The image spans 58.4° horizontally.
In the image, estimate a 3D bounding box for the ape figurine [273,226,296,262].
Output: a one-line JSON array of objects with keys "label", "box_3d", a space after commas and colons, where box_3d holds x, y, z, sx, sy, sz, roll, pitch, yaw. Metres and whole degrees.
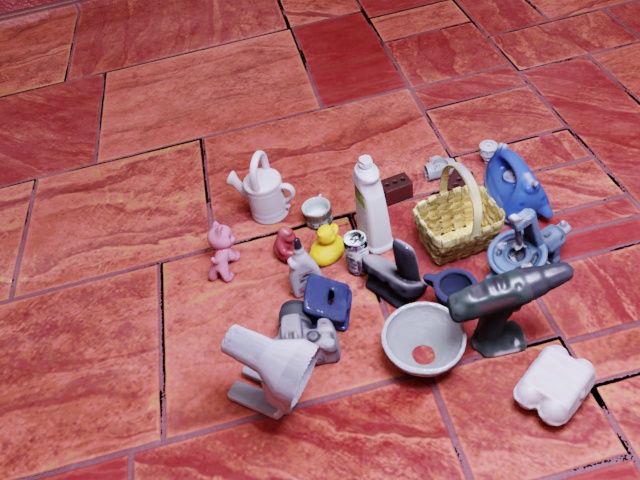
[{"label": "ape figurine", "box_3d": [-0.079, 0.005, 1.380, 0.076, 0.092, 0.078, 9, 50, 19]}]

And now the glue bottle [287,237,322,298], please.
[{"label": "glue bottle", "box_3d": [-0.039, 0.056, 1.268, 0.078, 0.173, 0.037, -26, 48, -13]}]

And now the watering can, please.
[{"label": "watering can", "box_3d": [-0.152, -0.139, 1.456, 0.173, 0.194, 0.101, -9, 47, 2]}]

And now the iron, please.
[{"label": "iron", "box_3d": [0.466, -0.157, 1.392, 0.118, 0.142, 0.258, -15, 47, -3]}]

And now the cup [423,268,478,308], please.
[{"label": "cup", "box_3d": [0.272, 0.117, 1.207, 0.117, 0.095, 0.092, 19, 54, 26]}]

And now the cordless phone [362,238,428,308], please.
[{"label": "cordless phone", "box_3d": [0.157, 0.045, 1.233, 0.147, 0.185, 0.094, 28, 58, 31]}]

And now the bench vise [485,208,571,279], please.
[{"label": "bench vise", "box_3d": [0.434, -0.005, 1.203, 0.121, 0.220, 0.208, 30, 59, 32]}]

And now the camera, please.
[{"label": "camera", "box_3d": [-0.036, 0.186, 1.197, 0.143, 0.101, 0.136, -9, 47, 3]}]

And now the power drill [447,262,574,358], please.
[{"label": "power drill", "box_3d": [0.357, 0.134, 1.097, 0.229, 0.209, 0.075, -13, 47, -1]}]

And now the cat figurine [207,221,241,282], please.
[{"label": "cat figurine", "box_3d": [-0.241, 0.019, 1.380, 0.067, 0.118, 0.128, -1, 48, 10]}]

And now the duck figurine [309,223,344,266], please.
[{"label": "duck figurine", "box_3d": [0.013, 0.005, 1.366, 0.077, 0.086, 0.105, 26, 57, 30]}]

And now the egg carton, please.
[{"label": "egg carton", "box_3d": [0.433, 0.267, 1.055, 0.107, 0.069, 0.150, 30, 59, 32]}]

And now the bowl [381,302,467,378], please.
[{"label": "bowl", "box_3d": [0.207, 0.210, 1.146, 0.167, 0.075, 0.167, -5, 47, 6]}]

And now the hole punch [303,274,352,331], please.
[{"label": "hole punch", "box_3d": [0.018, 0.133, 1.243, 0.101, 0.091, 0.108, -1, 48, 10]}]

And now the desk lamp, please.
[{"label": "desk lamp", "box_3d": [-0.094, 0.248, 1.073, 0.202, 0.214, 0.118, 14, 52, 23]}]
